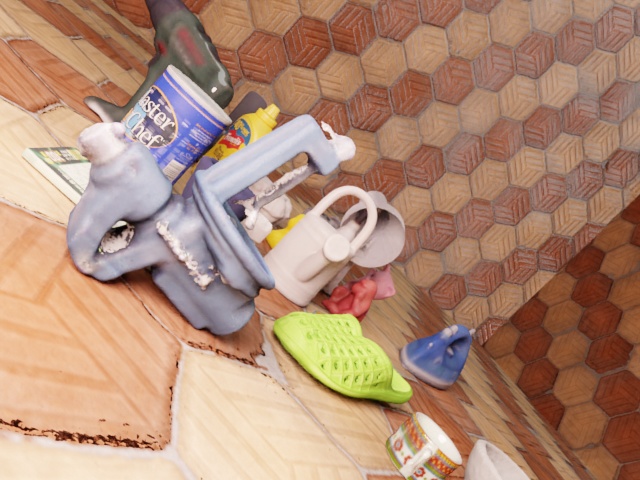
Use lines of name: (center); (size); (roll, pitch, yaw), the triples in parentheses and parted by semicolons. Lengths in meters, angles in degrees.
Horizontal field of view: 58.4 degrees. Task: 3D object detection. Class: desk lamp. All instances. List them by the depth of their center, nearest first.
desk lamp: (0.058, 0.000, 1.096); (0.118, 0.213, 0.203); (42, 7, -15)

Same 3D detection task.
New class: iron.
iron: (0.261, 0.229, 1.217); (0.118, 0.141, 0.259); (47, 8, 26)

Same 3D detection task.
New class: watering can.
watering can: (0.010, 0.005, 0.873); (0.101, 0.194, 0.172); (40, 8, -34)

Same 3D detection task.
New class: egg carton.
egg carton: (-0.127, -0.095, 1.193); (0.150, 0.069, 0.107); (45, 7, 10)

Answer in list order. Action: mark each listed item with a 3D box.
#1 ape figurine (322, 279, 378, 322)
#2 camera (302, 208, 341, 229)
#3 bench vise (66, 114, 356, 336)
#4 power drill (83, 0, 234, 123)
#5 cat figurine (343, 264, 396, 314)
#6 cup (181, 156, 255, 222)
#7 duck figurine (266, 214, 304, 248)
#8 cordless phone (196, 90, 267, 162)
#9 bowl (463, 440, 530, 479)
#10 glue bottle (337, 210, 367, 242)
ape figurine: (0.062, 0.105, 1.005); (0.076, 0.092, 0.077); (41, 7, -23)
camera: (0.022, 0.001, 1.354); (0.144, 0.100, 0.136); (38, 9, -41)
bench vise: (-0.081, -0.034, 0.470); (0.121, 0.219, 0.208); (49, 9, 38)
power drill: (-0.245, -0.250, 0.854); (0.229, 0.208, 0.076); (46, 7, 11)
cat figurine: (0.115, 0.098, 1.242); (0.067, 0.117, 0.127); (42, 7, -16)
cup: (-0.136, -0.043, 0.724); (0.091, 0.095, 0.118); (44, 7, 2)
duck figurine: (-0.048, -0.009, 1.071); (0.078, 0.086, 0.104); (42, 7, -21)
cordless phone: (-0.207, -0.250, 1.165); (0.148, 0.185, 0.094); (43, 7, -8)
bowl: (0.231, 0.333, 0.699); (0.167, 0.074, 0.167); (43, 7, -6)
glue bottle: (0.023, 0.013, 0.984); (0.037, 0.173, 0.078); (47, 7, 21)
